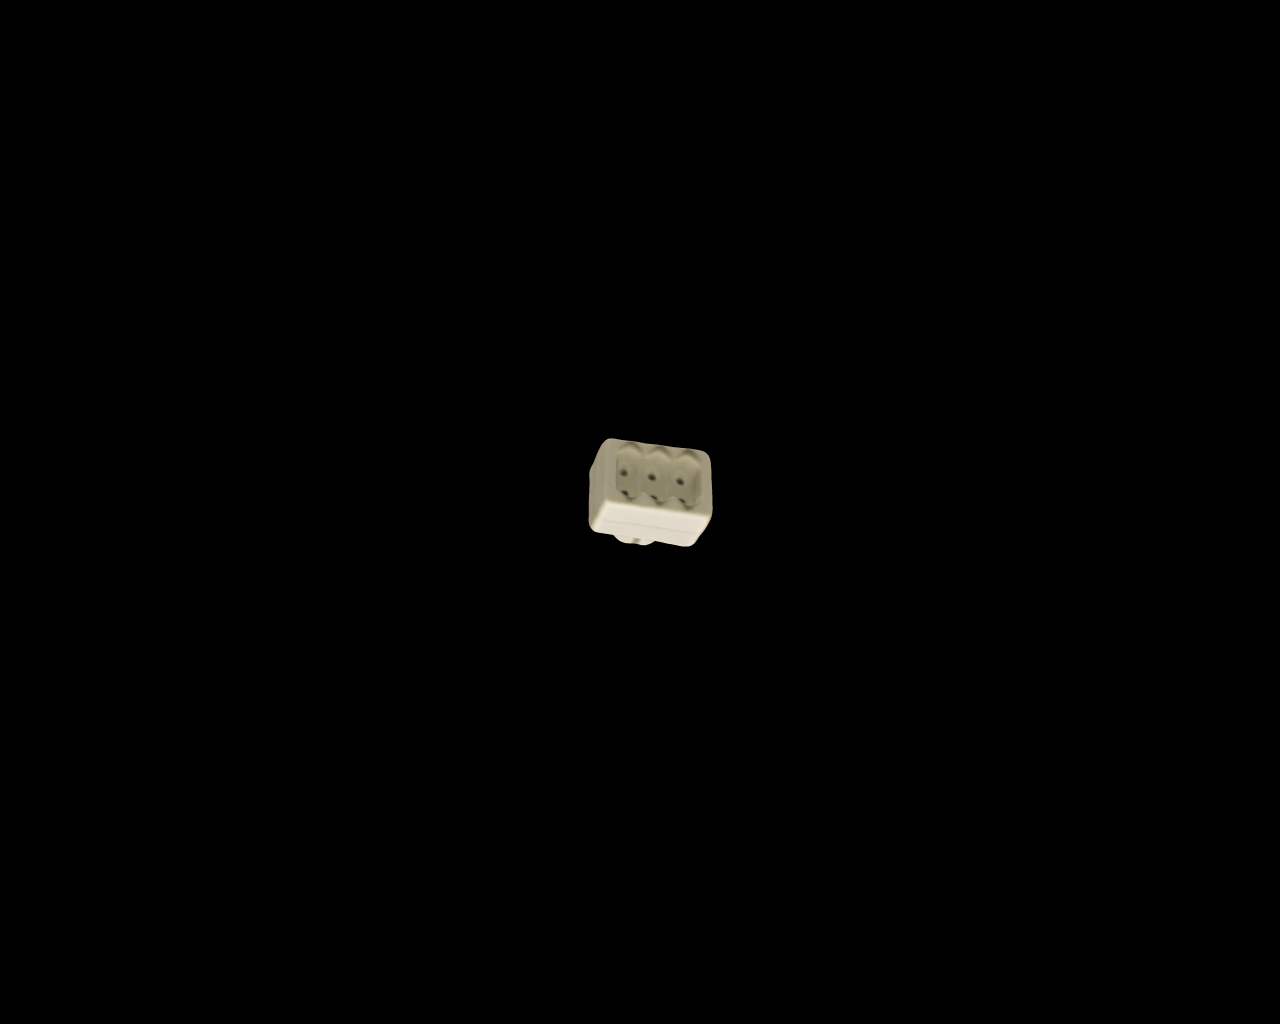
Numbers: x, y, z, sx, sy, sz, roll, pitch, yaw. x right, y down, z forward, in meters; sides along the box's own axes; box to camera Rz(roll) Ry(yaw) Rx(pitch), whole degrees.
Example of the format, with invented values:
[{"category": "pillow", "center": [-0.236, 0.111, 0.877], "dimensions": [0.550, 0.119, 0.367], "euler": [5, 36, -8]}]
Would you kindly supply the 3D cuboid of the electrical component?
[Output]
[{"category": "electrical component", "center": [0.001, -0.003, 0.650], "dimensions": [0.066, 0.047, 0.076], "euler": [8, -32, -14]}]
